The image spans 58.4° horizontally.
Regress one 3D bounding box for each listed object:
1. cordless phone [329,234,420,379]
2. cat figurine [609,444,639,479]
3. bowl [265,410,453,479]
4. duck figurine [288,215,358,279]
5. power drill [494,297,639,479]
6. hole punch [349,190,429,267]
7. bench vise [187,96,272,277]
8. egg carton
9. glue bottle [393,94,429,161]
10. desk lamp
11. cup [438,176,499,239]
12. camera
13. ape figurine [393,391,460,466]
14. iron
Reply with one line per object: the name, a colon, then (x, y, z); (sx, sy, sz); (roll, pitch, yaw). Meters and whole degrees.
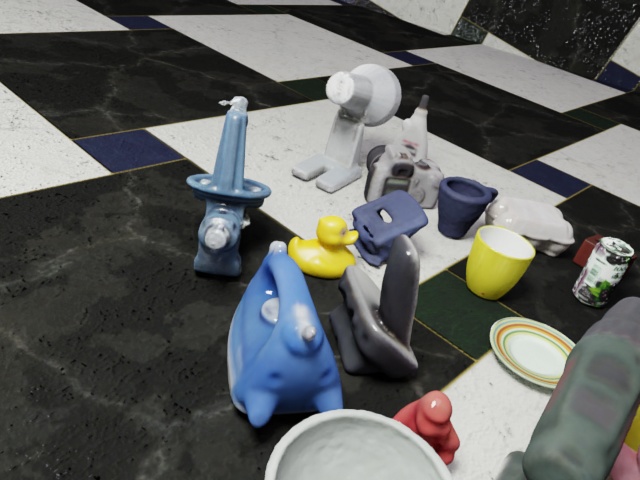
cordless phone: (0.078, 0.058, 0.685); (0.094, 0.185, 0.147); (0, 34, -19)
cat figurine: (0.330, 0.220, 0.582); (0.127, 0.118, 0.067); (31, 36, 28)
bowl: (0.032, 0.234, 0.495); (0.167, 0.075, 0.167); (9, 32, -5)
duck figurine: (0.008, 0.003, 0.842); (0.104, 0.086, 0.077); (7, 32, -8)
power drill: (0.232, 0.176, 0.530); (0.075, 0.208, 0.230); (28, 35, 24)
hole punch: (0.106, -0.023, 0.913); (0.101, 0.091, 0.108); (-3, 35, -23)
bench vise: (-0.115, -0.072, 0.789); (0.122, 0.220, 0.207); (-2, 34, -21)
egg carton: (0.375, -0.026, 1.033); (0.150, 0.069, 0.107); (8, 32, -7)
glue bottle: (0.191, -0.212, 1.165); (0.078, 0.173, 0.037); (18, 32, 9)
desk lamp: (0.057, -0.226, 1.100); (0.117, 0.213, 0.204); (26, 34, 21)
cup: (0.254, -0.053, 1.010); (0.118, 0.095, 0.091); (-5, 35, -25)
camera: (0.151, -0.136, 1.099); (0.143, 0.101, 0.136); (3, 33, -15)
ape figurine: (0.105, 0.190, 0.575); (0.077, 0.092, 0.076); (16, 32, 7)
iron: (-0.044, 0.079, 0.650); (0.119, 0.141, 0.257); (1, 33, -17)
